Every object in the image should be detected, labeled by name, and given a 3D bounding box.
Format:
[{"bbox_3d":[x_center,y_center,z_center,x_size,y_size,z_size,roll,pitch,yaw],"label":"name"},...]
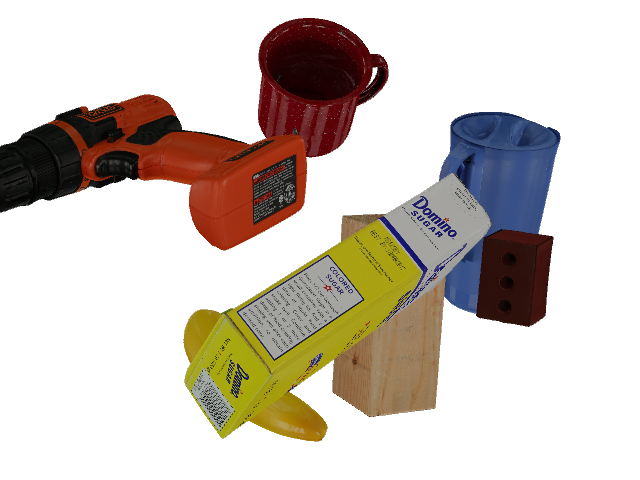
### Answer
[{"bbox_3d":[0.002,-0.127,0.893,0.117,0.093,0.081,-17,-28,-19],"label":"mug"},{"bbox_3d":[0.178,0.033,0.975,0.053,0.078,0.051,9,15,27],"label":"foam brick"},{"bbox_3d":[0.210,-0.029,1.341,0.149,0.243,0.145,3,26,-1],"label":"pitcher"},{"bbox_3d":[-0.118,-0.048,0.724,0.188,0.057,0.184,17,31,31],"label":"power drill"},{"bbox_3d":[-0.065,0.101,0.853,0.069,0.037,0.198,-9,30,-24],"label":"banana"},{"bbox_3d":[0.012,0.034,0.594,0.175,0.048,0.093,-29,-15,-33],"label":"sugar box"},{"bbox_3d":[0.076,0.079,1.186,0.090,0.206,0.091,-3,13,-28],"label":"wood block"}]
